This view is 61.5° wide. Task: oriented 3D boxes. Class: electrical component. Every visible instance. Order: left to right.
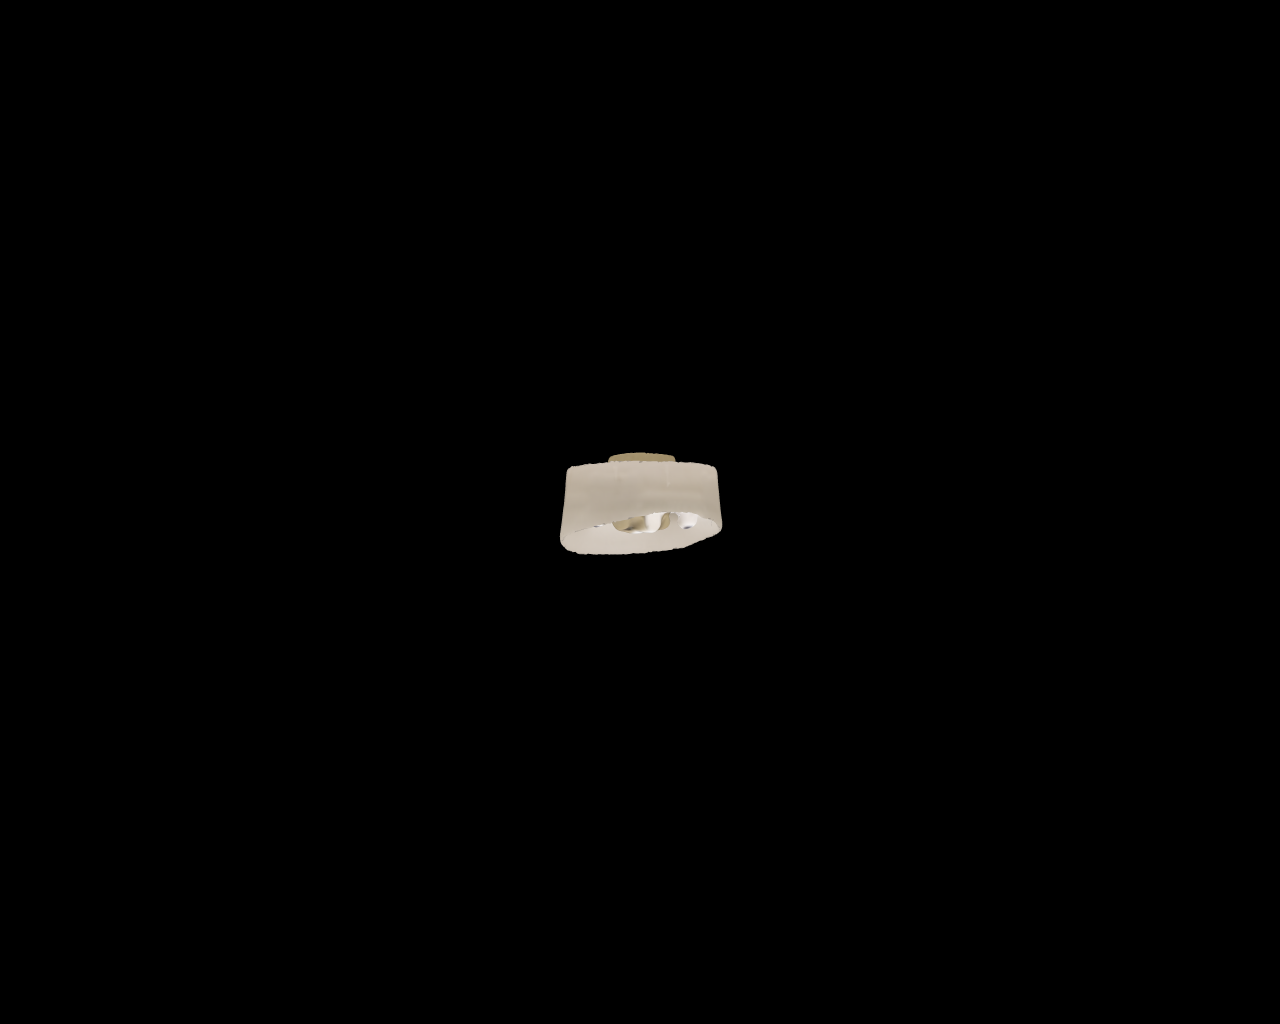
[{"bbox_3d":[0.001,-0.003,0.650,0.099,0.064,0.099,0,-2,0],"label":"electrical component"}]
